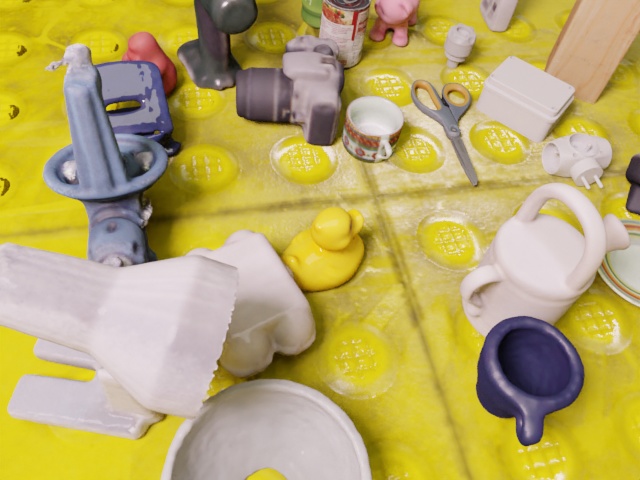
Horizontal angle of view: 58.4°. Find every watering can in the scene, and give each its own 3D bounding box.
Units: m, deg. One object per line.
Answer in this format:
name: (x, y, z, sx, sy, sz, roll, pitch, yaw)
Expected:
watering can: (0.223, 0.018, 0.569, 0.173, 0.194, 0.100, -35, 65, -27)

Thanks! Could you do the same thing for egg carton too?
egg carton: (-0.074, 0.061, 0.577, 0.107, 0.069, 0.150, -25, 61, -22)

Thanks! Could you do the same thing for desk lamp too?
desk lamp: (-0.166, 0.085, 0.460, 0.203, 0.213, 0.118, 9, 54, -1)

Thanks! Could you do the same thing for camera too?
camera: (-0.041, -0.208, 0.753, 0.137, 0.101, 0.143, 1, 55, -6)

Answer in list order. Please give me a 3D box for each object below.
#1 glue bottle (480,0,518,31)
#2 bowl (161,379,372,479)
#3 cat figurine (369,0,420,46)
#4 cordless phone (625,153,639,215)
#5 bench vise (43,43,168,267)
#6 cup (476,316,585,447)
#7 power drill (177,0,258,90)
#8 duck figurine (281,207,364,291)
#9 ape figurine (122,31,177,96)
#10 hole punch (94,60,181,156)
glue bottle: (0.302, -0.424, 0.905, 0.037, 0.173, 0.078, -2, 55, -8)
bowl: (-0.043, 0.207, 0.475, 0.167, 0.075, 0.167, 4, 55, -5)
cat figurine: (0.120, -0.366, 0.874, 0.067, 0.118, 0.128, 15, 54, 4)
cordless phone: (0.470, -0.095, 0.685, 0.147, 0.185, 0.094, 23, 55, 10)
bench vise: (-0.196, -0.061, 0.555, 0.122, 0.220, 0.207, -25, 61, -22)
cup: (0.184, 0.143, 0.536, 0.091, 0.095, 0.118, 12, 54, 2)
power drill: (-0.152, -0.317, 0.749, 0.076, 0.208, 0.229, -22, 60, -21)
duck figurine: (0.006, 0.002, 0.619, 0.105, 0.086, 0.077, -28, 62, -24)
ape figurine: (-0.228, -0.232, 0.751, 0.076, 0.092, 0.077, -10, 57, -13)
hole punch: (-0.234, -0.154, 0.696, 0.109, 0.091, 0.101, -14, 58, -16)
